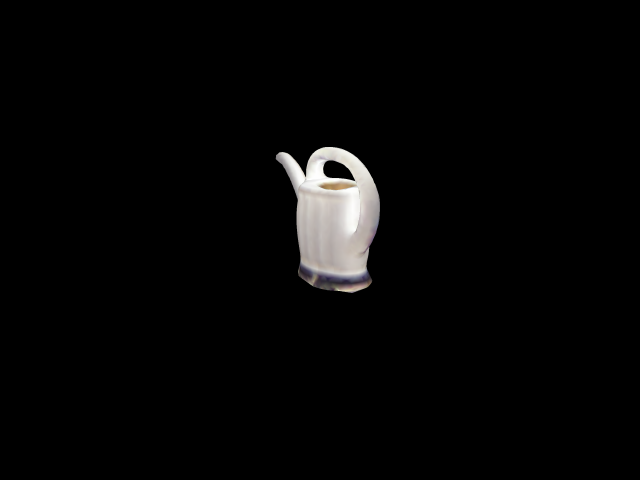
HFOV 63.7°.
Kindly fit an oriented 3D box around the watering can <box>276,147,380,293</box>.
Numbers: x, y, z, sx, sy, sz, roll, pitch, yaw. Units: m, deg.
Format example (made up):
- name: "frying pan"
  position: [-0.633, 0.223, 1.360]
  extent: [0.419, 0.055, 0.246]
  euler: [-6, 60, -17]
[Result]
- name: "watering can"
  position: [0.003, -0.043, 0.850]
  extent: [0.104, 0.222, 0.350]
  euler: [-5, 13, -24]
